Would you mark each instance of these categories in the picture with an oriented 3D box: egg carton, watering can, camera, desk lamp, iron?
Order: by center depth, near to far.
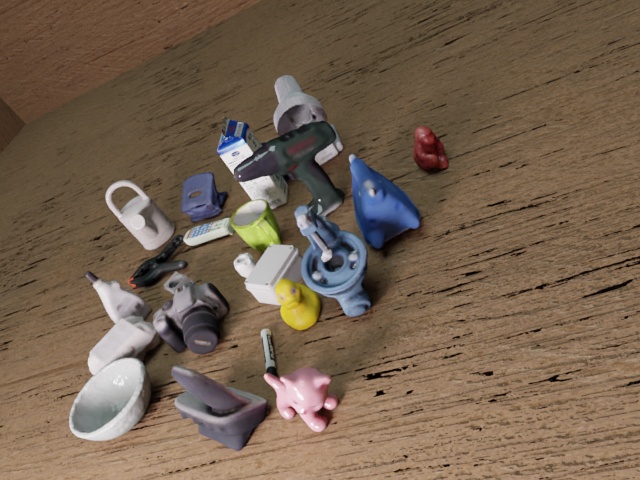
[{"bbox_3d":[0.098,-0.101,1.123,0.118,0.142,0.257,-30,35,5],"label":"iron"},{"bbox_3d":[-0.257,0.162,1.128,0.143,0.101,0.136,-32,35,2],"label":"camera"},{"bbox_3d":[-0.410,0.230,1.197,0.107,0.070,0.150,13,56,46],"label":"egg carton"},{"bbox_3d":[-0.037,-0.283,1.382,0.118,0.214,0.203,-28,36,9],"label":"desk lamp"},{"bbox_3d":[-0.471,-0.072,1.493,0.172,0.195,0.101,18,60,48],"label":"watering can"}]

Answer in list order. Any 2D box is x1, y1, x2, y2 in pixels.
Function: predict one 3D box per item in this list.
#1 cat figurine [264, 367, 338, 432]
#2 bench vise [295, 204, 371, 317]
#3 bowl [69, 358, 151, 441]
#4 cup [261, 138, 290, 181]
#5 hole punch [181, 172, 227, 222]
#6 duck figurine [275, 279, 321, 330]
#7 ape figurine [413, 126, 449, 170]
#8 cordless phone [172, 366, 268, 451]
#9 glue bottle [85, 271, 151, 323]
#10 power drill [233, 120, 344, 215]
[{"bbox_3d":[-0.031,0.226,0.859,0.127,0.118,0.067,5,50,41],"label":"cat figurine"},{"bbox_3d":[0.000,0.011,1.000,0.121,0.220,0.206,-39,35,-7],"label":"bench vise"},{"bbox_3d":[-0.377,0.309,1.073,0.167,0.075,0.167,-21,37,17],"label":"bowl"},{"bbox_3d":[-0.108,-0.199,1.442,0.092,0.095,0.117,-41,36,-9],"label":"cup"},{"bbox_3d":[-0.311,-0.114,1.506,0.108,0.091,0.101,-13,40,27],"label":"hole punch"},{"bbox_3d":[-0.050,0.104,1.047,0.077,0.086,0.104,-31,35,4],"label":"duck figurine"},{"bbox_3d":[0.222,-0.193,1.177,0.075,0.092,0.078,8,52,43],"label":"ape figurine"},{"bbox_3d":[-0.184,0.240,0.905,0.147,0.186,0.094,0,48,39],"label":"cordless phone"},{"bbox_3d":[-0.453,0.127,1.263,0.037,0.174,0.078,10,54,45],"label":"glue bottle"},{"bbox_3d":[-0.045,-0.137,1.220,0.230,0.209,0.075,-41,36,-9],"label":"power drill"}]
